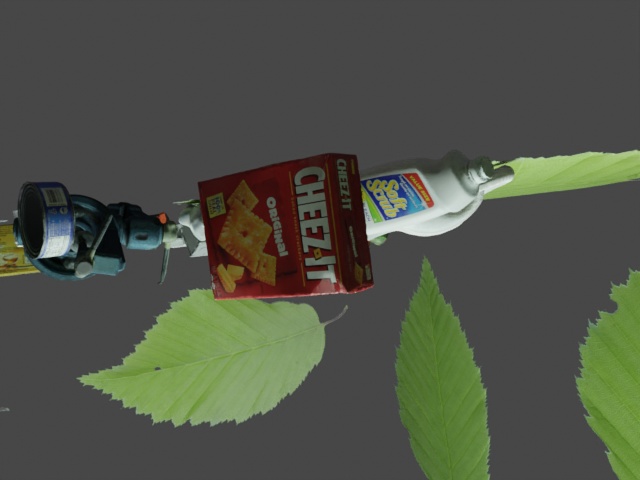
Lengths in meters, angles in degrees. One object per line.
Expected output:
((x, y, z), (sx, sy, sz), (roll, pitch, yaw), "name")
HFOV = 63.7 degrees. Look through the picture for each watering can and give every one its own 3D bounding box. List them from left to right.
((0.166, -0.048, 0.906), (0.347, 0.104, 0.224), (-23, 175, 7), "watering can")

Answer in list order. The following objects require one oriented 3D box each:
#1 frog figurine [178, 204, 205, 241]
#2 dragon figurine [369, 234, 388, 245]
((-0.170, -0.041, 0.948), (0.160, 0.121, 0.138), (31, -161, 16), "frog figurine")
((0.004, -0.060, 1.190), (0.241, 0.123, 0.407), (15, 165, -32), "dragon figurine")
